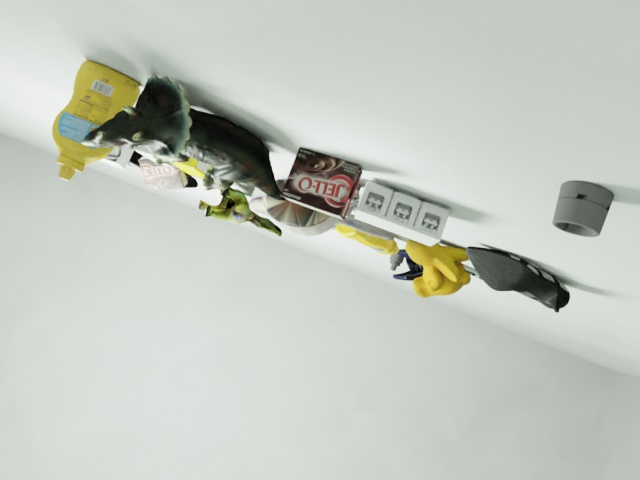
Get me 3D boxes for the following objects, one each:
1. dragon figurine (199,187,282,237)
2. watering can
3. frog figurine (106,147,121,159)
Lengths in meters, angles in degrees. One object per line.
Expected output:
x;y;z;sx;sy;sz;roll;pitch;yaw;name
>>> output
-0.206;-0.076;1.494;0.241;0.122;0.415;24;-172;-35;dragon figurine
0.004;-0.058;1.158;0.348;0.105;0.222;10;172;6;watering can
-0.472;-0.262;1.089;0.138;0.125;0.155;28;138;10;frog figurine
